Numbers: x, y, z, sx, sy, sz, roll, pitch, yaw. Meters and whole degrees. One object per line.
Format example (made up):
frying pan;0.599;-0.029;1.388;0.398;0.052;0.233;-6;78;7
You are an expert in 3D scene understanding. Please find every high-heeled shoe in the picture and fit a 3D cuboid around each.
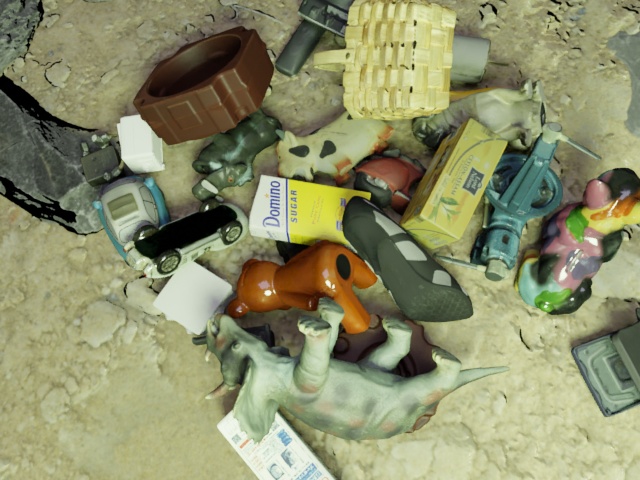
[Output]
high-heeled shoe;0.130;0.030;0.798;0.086;0.248;0.145;-40;40;27

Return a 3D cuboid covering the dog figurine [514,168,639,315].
dog figurine;0.370;0.000;0.751;0.109;0.219;0.191;33;74;16

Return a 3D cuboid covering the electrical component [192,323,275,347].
electrical component;-0.126;0.157;0.792;0.119;0.074;0.048;-9;71;-5

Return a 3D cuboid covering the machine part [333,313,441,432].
machine part;0.095;0.194;0.780;0.179;0.056;0.179;0;72;1

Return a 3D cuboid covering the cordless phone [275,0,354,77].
cordless phone;0.011;-0.364;0.975;0.147;0.088;0.184;31;86;12

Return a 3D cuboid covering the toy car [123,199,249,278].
toy car;-0.200;-0.003;0.823;0.202;0.056;0.074;-29;60;-37

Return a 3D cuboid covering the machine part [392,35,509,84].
machine part;0.206;-0.325;0.944;0.243;0.079;0.079;10;72;7

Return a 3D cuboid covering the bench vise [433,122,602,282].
bench vise;0.284;-0.061;0.775;0.129;0.240;0.223;30;59;15

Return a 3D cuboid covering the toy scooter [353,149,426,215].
toy scooter;0.153;-0.090;0.866;0.184;0.075;0.135;34;76;10

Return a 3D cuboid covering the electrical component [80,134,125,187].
electrical component;-0.370;-0.135;0.918;0.078;0.045;0.102;-16;71;-4

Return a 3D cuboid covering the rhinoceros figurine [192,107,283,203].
rhinoceros figurine;-0.145;-0.142;0.902;0.112;0.073;0.190;41;77;7

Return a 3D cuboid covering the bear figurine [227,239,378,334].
bear figurine;-0.031;0.076;0.799;0.196;0.131;0.120;-22;38;33

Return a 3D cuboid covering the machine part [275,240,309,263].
machine part;-0.002;-0.003;0.862;0.139;0.039;0.084;-16;76;-5

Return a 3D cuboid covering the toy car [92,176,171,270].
toy car;-0.300;-0.039;0.853;0.109;0.102;0.162;-23;70;-5

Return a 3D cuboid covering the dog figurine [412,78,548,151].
dog figurine;0.268;-0.196;0.900;0.191;0.172;0.121;2;84;36

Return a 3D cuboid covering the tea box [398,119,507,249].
tea box;0.190;-0.079;0.780;0.068;0.098;0.169;30;78;-5

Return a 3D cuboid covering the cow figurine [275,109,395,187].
cow figurine;0.011;-0.154;0.889;0.195;0.085;0.127;-37;72;-13

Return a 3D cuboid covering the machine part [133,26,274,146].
machine part;-0.185;-0.252;0.880;0.201;0.087;0.201;-10;45;22

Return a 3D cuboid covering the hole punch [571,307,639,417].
hole punch;0.440;0.182;0.764;0.116;0.092;0.142;-8;65;-32

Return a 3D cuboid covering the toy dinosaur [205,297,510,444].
toy dinosaur;0.043;0.192;0.692;0.405;0.131;0.192;20;107;-11
